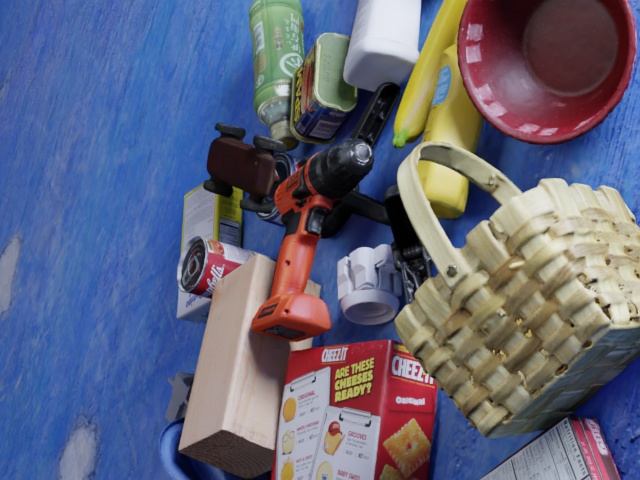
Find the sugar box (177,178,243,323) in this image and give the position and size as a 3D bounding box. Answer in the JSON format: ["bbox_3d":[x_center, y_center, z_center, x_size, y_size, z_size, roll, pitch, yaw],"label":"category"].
[{"bbox_3d":[-0.141,0.012,1.375,0.094,0.048,0.176,-27,57,49],"label":"sugar box"}]

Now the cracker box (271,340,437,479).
[{"bbox_3d":[0.028,0.209,0.993,0.164,0.072,0.213,-14,63,53],"label":"cracker box"}]

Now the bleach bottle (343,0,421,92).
[{"bbox_3d":[0.079,-0.292,1.154,0.103,0.068,0.251,139,142,-69],"label":"bleach bottle"}]

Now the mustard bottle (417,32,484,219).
[{"bbox_3d":[0.128,-0.118,0.996,0.096,0.058,0.191,103,-178,-85],"label":"mustard bottle"}]

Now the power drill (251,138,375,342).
[{"bbox_3d":[-0.007,0.001,1.066,0.185,0.057,0.187,148,137,-64],"label":"power drill"}]

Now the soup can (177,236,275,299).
[{"bbox_3d":[-0.108,0.040,1.254,0.069,0.102,0.068,-31,50,47],"label":"soup can"}]

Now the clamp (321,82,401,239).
[{"bbox_3d":[0.027,-0.051,1.152,0.210,0.036,0.164,-40,44,44],"label":"clamp"}]

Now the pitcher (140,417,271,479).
[{"bbox_3d":[-0.163,0.317,1.191,0.145,0.149,0.243,38,117,15],"label":"pitcher"}]

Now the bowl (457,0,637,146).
[{"bbox_3d":[0.196,-0.162,0.891,0.162,0.055,0.162,11,108,37],"label":"bowl"}]

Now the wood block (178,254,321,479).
[{"bbox_3d":[-0.071,0.134,1.129,0.091,0.090,0.206,-34,37,45],"label":"wood block"}]

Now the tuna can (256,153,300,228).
[{"bbox_3d":[-0.044,-0.059,1.269,0.086,0.033,0.086,-32,50,47],"label":"tuna can"}]

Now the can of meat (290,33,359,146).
[{"bbox_3d":[0.007,-0.171,1.201,0.084,0.057,0.102,132,144,-62],"label":"can of meat"}]

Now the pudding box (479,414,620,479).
[{"bbox_3d":[0.174,0.197,0.802,0.114,0.039,0.090,-45,40,34],"label":"pudding box"}]

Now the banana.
[{"bbox_3d":[0.117,-0.174,1.060,0.070,0.037,0.198,177,115,-82],"label":"banana"}]

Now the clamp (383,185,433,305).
[{"bbox_3d":[0.080,0.003,0.950,0.171,0.039,0.120,-76,-21,-80],"label":"clamp"}]
